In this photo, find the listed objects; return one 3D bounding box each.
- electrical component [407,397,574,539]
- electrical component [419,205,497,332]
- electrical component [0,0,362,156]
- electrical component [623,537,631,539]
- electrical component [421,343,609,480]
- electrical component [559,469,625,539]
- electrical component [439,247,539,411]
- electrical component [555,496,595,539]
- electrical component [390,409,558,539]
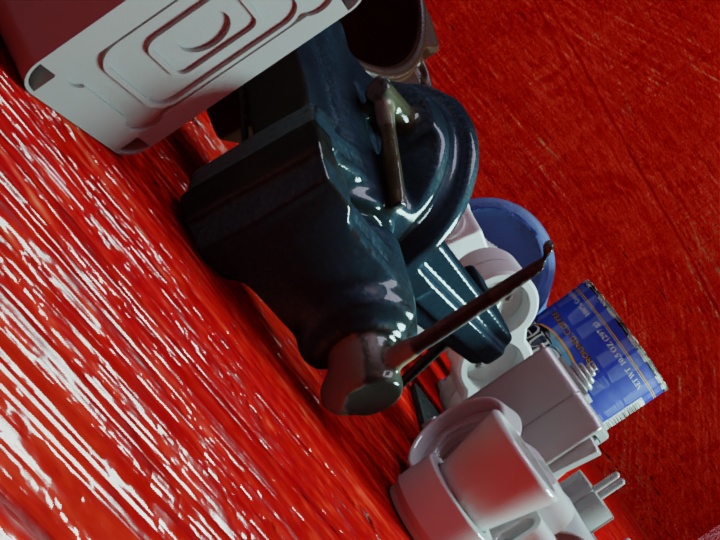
[{"bbox_3d":[0.058,0.097,0.498,0.057,0.058,0.078,55,5,-17],"label":"electrical component"},{"bbox_3d":[0.052,0.002,0.777,0.048,0.100,0.099,-113,178,-47],"label":"electrical component"},{"bbox_3d":[-0.065,-0.102,0.372,0.057,0.113,0.078,60,7,21],"label":"electrical component"},{"bbox_3d":[0.188,0.239,0.715,0.108,0.056,0.109,56,6,18],"label":"electrical component"},{"bbox_3d":[0.092,0.087,0.578,0.061,0.096,0.062,57,6,20],"label":"electrical component"},{"bbox_3d":[0.137,0.155,0.694,0.047,0.077,0.065,58,7,33],"label":"electrical component"},{"bbox_3d":[0.082,0.048,0.735,0.073,0.052,0.138,-113,-158,-62],"label":"electrical component"},{"bbox_3d":[0.117,0.169,0.611,0.079,0.044,0.077,54,6,-5],"label":"electrical component"},{"bbox_3d":[0.046,0.090,0.441,0.045,0.055,0.045,54,6,-8],"label":"electrical component"}]
